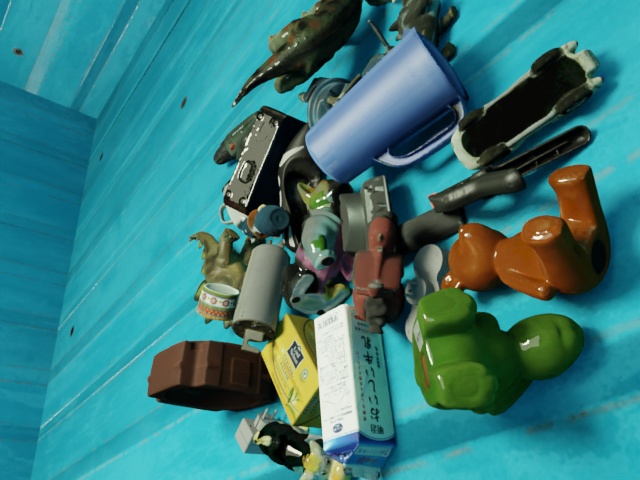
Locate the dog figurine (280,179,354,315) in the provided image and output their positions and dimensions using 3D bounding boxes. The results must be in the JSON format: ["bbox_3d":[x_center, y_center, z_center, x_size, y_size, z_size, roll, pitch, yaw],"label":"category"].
[{"bbox_3d":[-0.002,-0.003,0.939,0.191,0.108,0.219,-50,35,32],"label":"dog figurine"}]

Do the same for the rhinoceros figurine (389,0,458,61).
[{"bbox_3d":[0.170,-0.361,0.909,0.112,0.073,0.190,-34,49,54],"label":"rhinoceros figurine"}]

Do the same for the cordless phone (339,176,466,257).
[{"bbox_3d":[0.126,-0.043,0.818,0.184,0.088,0.146,-25,53,33],"label":"cordless phone"}]

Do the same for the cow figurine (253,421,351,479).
[{"bbox_3d":[-0.028,0.321,0.818,0.167,0.098,0.068,-2,66,54],"label":"cow figurine"}]

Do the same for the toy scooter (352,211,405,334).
[{"bbox_3d":[0.080,0.062,0.733,0.135,0.075,0.183,-74,-16,-56],"label":"toy scooter"}]

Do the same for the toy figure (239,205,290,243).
[{"bbox_3d":[-0.106,-0.030,1.020,0.154,0.058,0.064,-9,81,62],"label":"toy figure"}]

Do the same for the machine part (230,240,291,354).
[{"bbox_3d":[-0.104,0.093,0.965,0.079,0.079,0.243,-35,32,41],"label":"machine part"}]

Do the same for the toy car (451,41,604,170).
[{"bbox_3d":[0.257,-0.165,0.686,0.202,0.056,0.073,-37,74,37],"label":"toy car"}]

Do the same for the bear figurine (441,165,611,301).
[{"bbox_3d":[0.217,0.002,0.616,0.196,0.131,0.120,3,46,51],"label":"bear figurine"}]

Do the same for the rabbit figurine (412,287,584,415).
[{"bbox_3d":[0.193,0.132,0.576,0.158,0.170,0.121,84,178,-52],"label":"rabbit figurine"}]

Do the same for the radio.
[{"bbox_3d":[-0.105,-0.153,1.115,0.073,0.131,0.229,25,96,29],"label":"radio"}]

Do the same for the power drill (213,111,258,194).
[{"bbox_3d":[-0.197,-0.197,1.333,0.232,0.086,0.207,-37,38,35],"label":"power drill"}]

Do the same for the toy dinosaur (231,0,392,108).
[{"bbox_3d":[0.000,-0.395,1.022,0.405,0.131,0.192,-55,18,-20],"label":"toy dinosaur"}]

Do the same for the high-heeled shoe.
[{"bbox_3d":[-0.032,-0.100,1.024,0.145,0.086,0.248,-128,44,-72],"label":"high-heeled shoe"}]

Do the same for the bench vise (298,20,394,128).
[{"bbox_3d":[0.042,-0.272,0.997,0.241,0.128,0.223,30,96,51],"label":"bench vise"}]

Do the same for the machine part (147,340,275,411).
[{"bbox_3d":[-0.197,0.253,0.993,0.201,0.201,0.087,-32,47,43],"label":"machine part"}]

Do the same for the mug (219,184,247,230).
[{"bbox_3d":[-0.185,-0.071,1.235,0.110,0.080,0.107,-27,54,13],"label":"mug"}]

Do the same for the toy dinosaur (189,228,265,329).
[{"bbox_3d":[-0.202,0.072,1.174,0.198,0.105,0.472,-59,37,17],"label":"toy dinosaur"}]

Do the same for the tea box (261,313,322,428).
[{"bbox_3d":[-0.027,0.214,0.894,0.098,0.068,0.170,-60,35,17],"label":"tea box"}]
